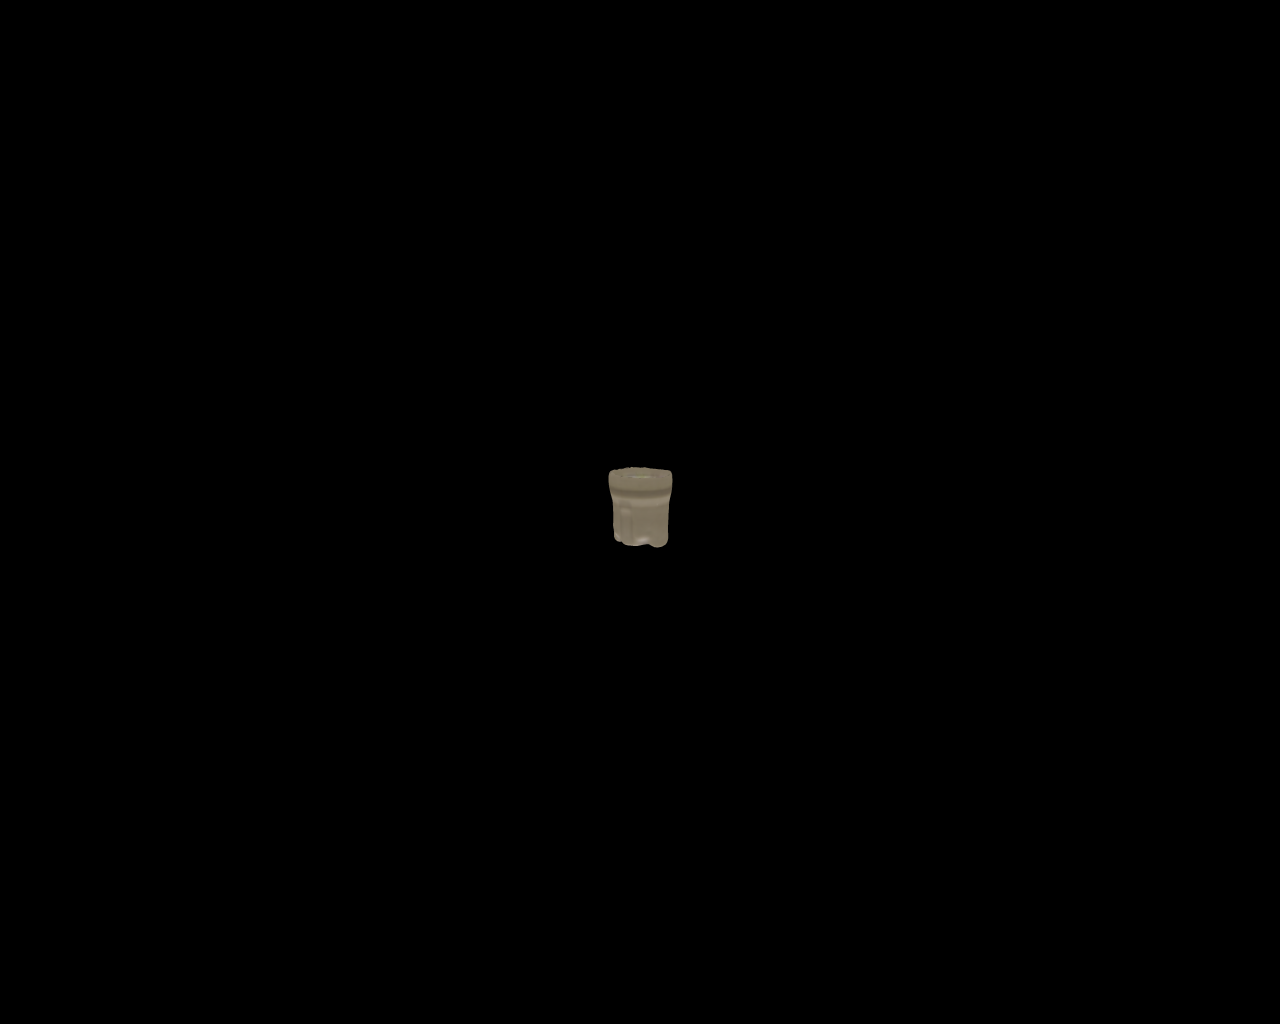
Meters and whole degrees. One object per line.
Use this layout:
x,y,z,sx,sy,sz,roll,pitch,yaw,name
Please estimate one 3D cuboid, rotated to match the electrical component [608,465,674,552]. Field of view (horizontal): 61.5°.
0.001,-0.003,0.650,0.040,0.046,0.040,0,13,0,electrical component
